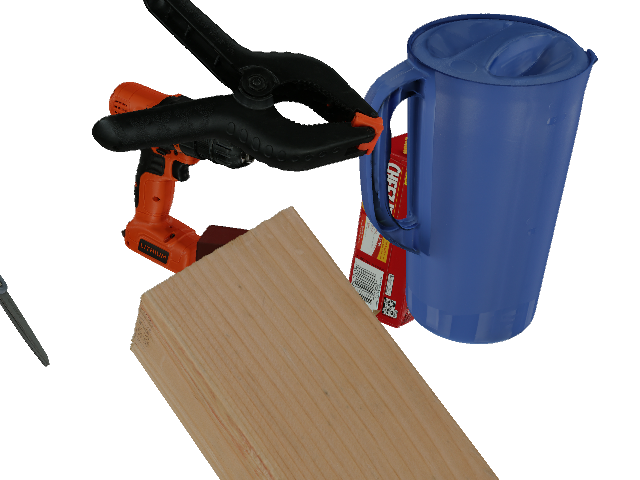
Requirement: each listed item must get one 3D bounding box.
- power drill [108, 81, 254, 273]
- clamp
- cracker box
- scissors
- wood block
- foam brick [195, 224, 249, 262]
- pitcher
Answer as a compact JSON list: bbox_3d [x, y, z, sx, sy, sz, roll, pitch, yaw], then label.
[{"bbox_3d":[-0.144,-0.059,1.113,0.185,0.188,0.057,26,35,30],"label":"power drill"},{"bbox_3d":[-0.046,-0.096,0.652,0.171,0.120,0.039,9,-21,-13],"label":"clamp"},{"bbox_3d":[0.123,-0.028,1.014,0.072,0.164,0.213,26,31,33],"label":"cracker box"},{"bbox_3d":[-0.328,0.029,1.087,0.016,0.201,0.096,-26,26,23],"label":"scissors"},{"bbox_3d":[0.003,0.100,0.521,0.090,0.206,0.090,-32,-13,-24],"label":"wood block"},{"bbox_3d":[-0.071,0.033,0.854,0.053,0.078,0.051,6,14,5],"label":"foam brick"},{"bbox_3d":[0.116,-0.041,0.823,0.149,0.243,0.144,12,34,16],"label":"pitcher"}]
